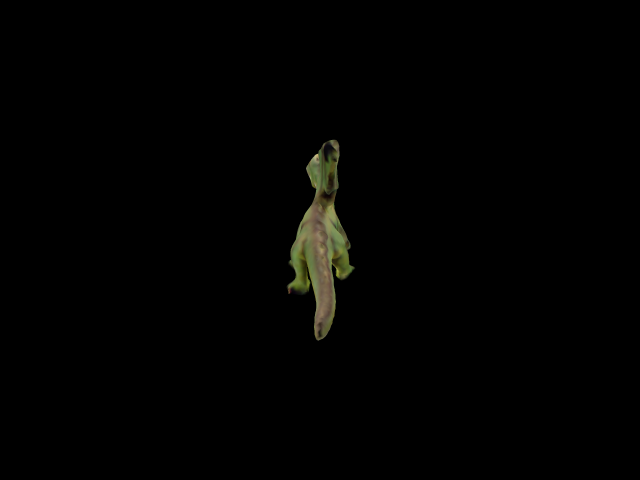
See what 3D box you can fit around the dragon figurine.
[{"bbox_3d":[0.003,-0.043,0.850,0.122,0.239,0.417,-1,22,-3],"label":"dragon figurine"}]
